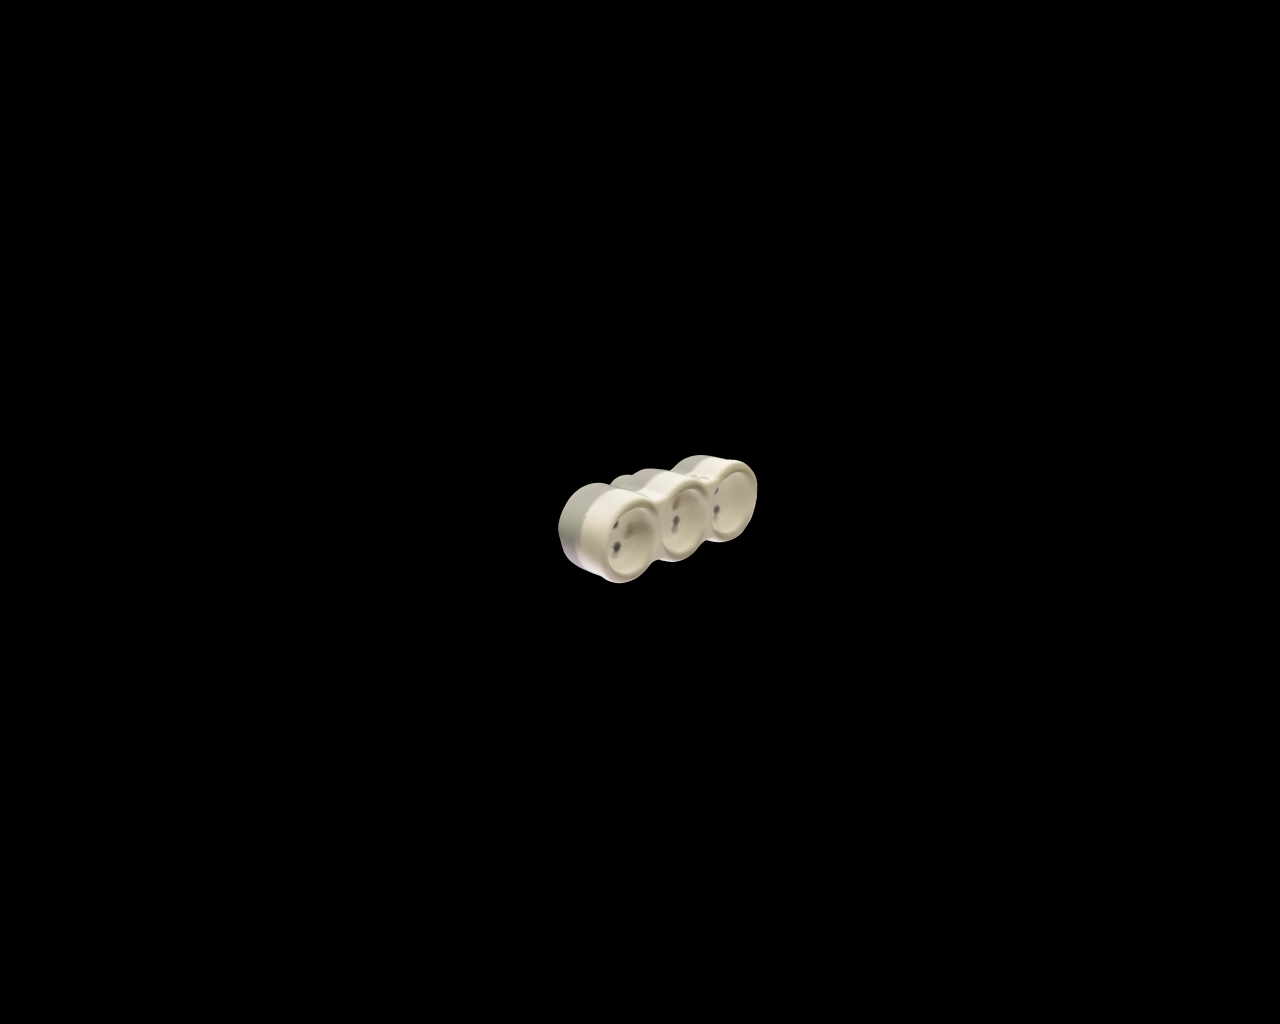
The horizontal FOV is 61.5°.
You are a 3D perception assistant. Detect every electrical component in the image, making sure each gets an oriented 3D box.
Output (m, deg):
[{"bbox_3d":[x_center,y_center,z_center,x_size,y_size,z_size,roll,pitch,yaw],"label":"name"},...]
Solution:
[{"bbox_3d":[0.001,-0.003,0.650,0.074,0.052,0.138,18,26,41],"label":"electrical component"}]
